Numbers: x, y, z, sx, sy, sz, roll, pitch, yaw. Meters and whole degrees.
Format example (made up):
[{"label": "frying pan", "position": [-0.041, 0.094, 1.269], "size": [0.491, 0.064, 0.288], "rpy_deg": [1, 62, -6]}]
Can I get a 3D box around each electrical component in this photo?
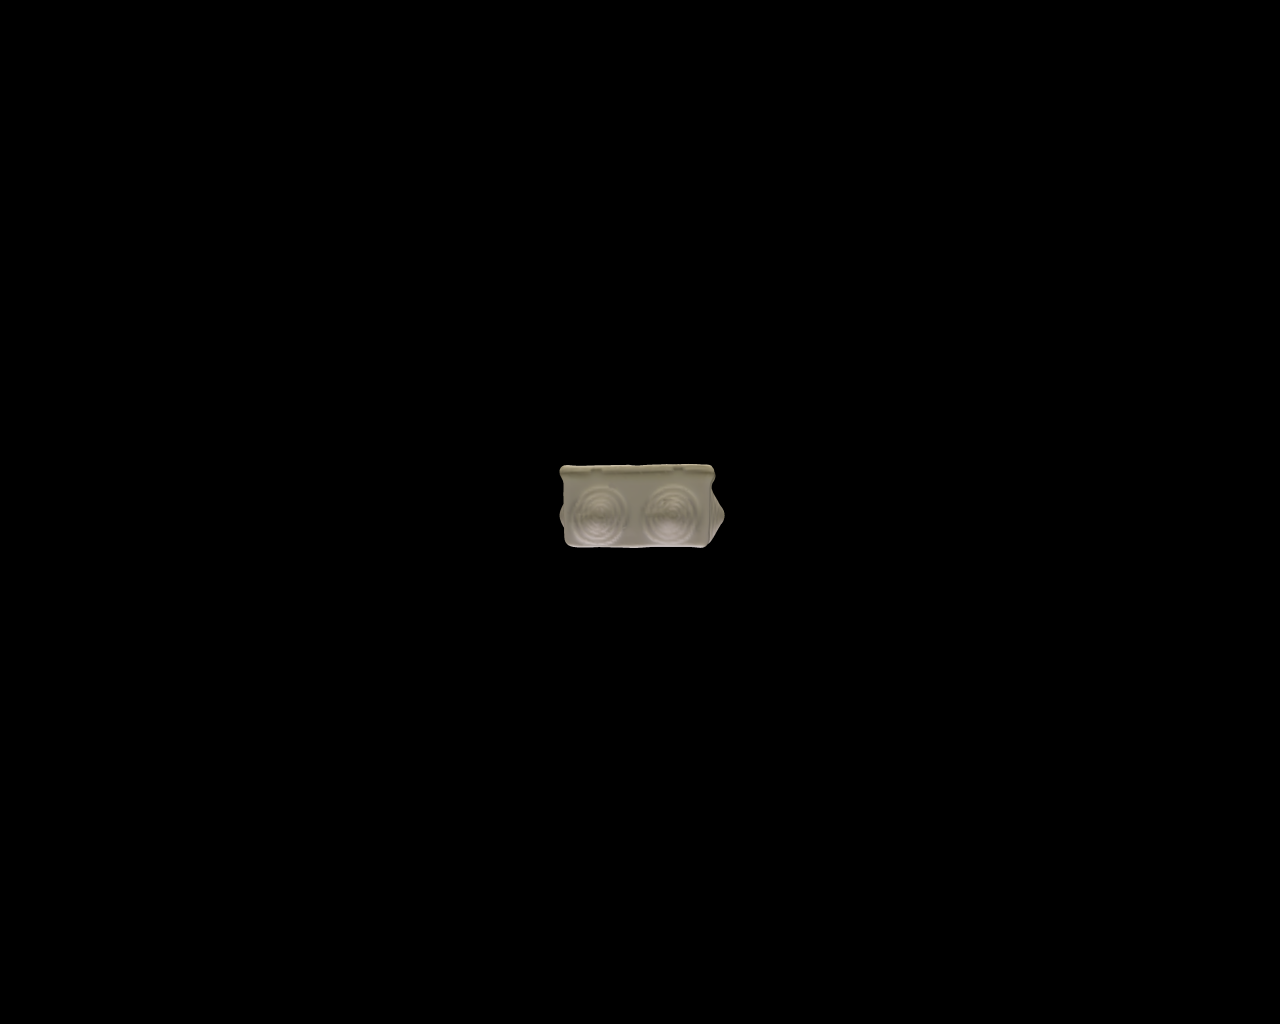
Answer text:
[{"label": "electrical component", "position": [0.001, -0.003, 0.650], "size": [0.100, 0.048, 0.100], "rpy_deg": [0, 0, 4]}]
